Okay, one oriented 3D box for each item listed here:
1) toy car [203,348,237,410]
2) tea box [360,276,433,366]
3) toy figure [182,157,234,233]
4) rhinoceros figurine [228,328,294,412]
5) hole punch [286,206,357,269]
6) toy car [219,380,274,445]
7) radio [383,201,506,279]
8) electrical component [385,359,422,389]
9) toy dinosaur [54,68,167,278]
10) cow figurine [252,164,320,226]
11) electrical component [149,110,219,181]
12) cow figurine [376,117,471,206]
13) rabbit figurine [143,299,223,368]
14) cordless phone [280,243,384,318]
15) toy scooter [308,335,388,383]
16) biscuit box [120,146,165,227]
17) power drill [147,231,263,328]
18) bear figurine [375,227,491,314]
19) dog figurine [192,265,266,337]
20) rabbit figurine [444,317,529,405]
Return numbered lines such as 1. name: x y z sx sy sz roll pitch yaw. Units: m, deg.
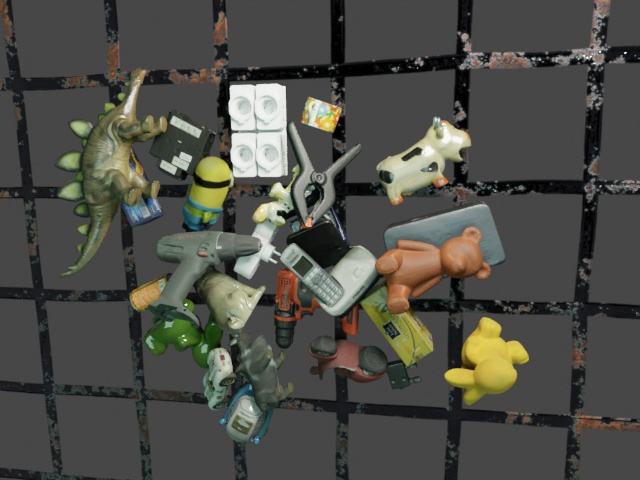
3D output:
1. toy car: -0.228 0.311 1.197 0.056 0.074 0.201 -6 142 -25
2. tea box: 0.161 0.167 1.128 0.068 0.098 0.169 -37 90 13
3. toy figure: -0.245 -0.091 1.157 0.082 0.089 0.180 32 106 11
4. rhinoceros figurine: -0.135 0.283 1.195 0.112 0.073 0.190 -31 73 19
5. hole punch: -0.002 -0.003 1.143 0.142 0.092 0.115 -25 121 11
6. toy car: -0.163 0.403 1.225 0.109 0.103 0.161 29 105 3
7. radio: 0.248 0.008 1.099 0.230 0.073 0.131 -15 96 11
8. electrical component: 0.173 0.298 1.187 0.094 0.021 0.063 -15 98 11
9. toy dinosaur: -0.443 -0.132 1.120 0.199 0.105 0.471 14 92 13
10. cow figurine: -0.061 -0.080 1.128 0.098 0.068 0.167 43 89 -6
11. electrical component: -0.299 -0.199 1.167 0.115 0.058 0.134 30 104 6
12. cow figurine: 0.207 -0.162 1.073 0.195 0.085 0.127 -24 101 14
13. rabbit figurine: -0.283 0.212 1.223 0.159 0.121 0.170 -39 110 10
14. cordless phone: 0.023 0.052 1.087 0.184 0.088 0.146 42 94 6
15. toy scooter: 0.048 0.270 1.168 0.184 0.075 0.135 20 136 -14
16. biscuit box: -0.425 -0.131 1.198 0.059 0.063 0.202 -23 95 12
17. power drill: -0.248 0.069 1.097 0.232 0.085 0.207 6 64 19
18. bear figurine: 0.216 0.054 1.011 0.196 0.132 0.120 -10 104 18
19. dog figurine: -0.230 0.114 1.155 0.190 0.172 0.121 29 93 -3
20. rabbit figurine: 0.331 0.251 1.074 0.162 0.173 0.122 -37 96 10
